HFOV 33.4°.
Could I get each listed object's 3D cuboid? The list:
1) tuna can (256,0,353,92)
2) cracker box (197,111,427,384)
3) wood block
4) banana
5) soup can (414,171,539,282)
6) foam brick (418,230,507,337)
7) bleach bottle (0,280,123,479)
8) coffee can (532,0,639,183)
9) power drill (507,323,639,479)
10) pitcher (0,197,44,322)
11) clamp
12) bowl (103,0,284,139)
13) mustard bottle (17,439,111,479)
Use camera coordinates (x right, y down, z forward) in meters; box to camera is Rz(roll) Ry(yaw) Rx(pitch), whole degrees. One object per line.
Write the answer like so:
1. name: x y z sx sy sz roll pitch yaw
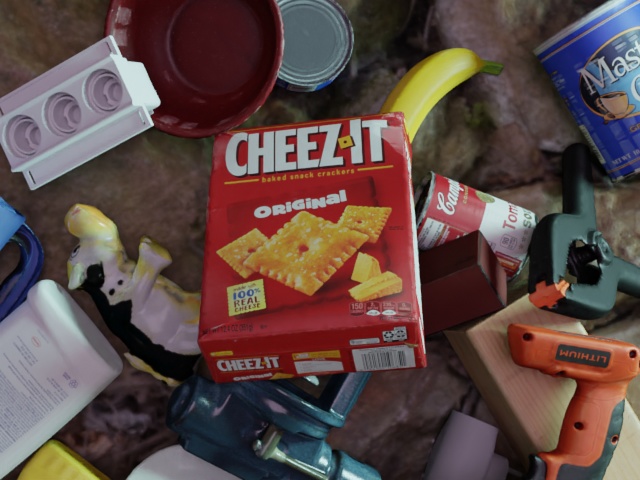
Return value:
1. tuna can: -0.015 -0.175 0.942 0.086 0.034 0.086 1 86 -8
2. cracker box: -0.006 0.001 0.842 0.164 0.072 0.213 -5 52 7
3. wood block: 0.205 0.143 0.921 0.090 0.090 0.206 -31 91 -8
4. banana: 0.085 -0.104 0.949 0.069 0.037 0.197 39 82 -3
5. soup can: 0.130 -0.010 0.932 0.102 0.068 0.068 21 83 -5
6. foam brick: 0.110 0.037 0.893 0.078 0.053 0.051 -22 118 23
7. bleach bottle: -0.284 0.149 0.856 0.251 0.068 0.102 -39 90 1
8. coffee can: 0.268 -0.136 0.944 0.102 0.103 0.140 -31 91 -9
9. power drill: 0.173 0.163 0.844 0.184 0.057 0.188 8 92 -6
10. pitcher: -0.344 0.046 0.841 0.149 0.145 0.243 32 86 11
11. clamp: 0.234 0.019 0.908 0.164 0.036 0.209 54 37 -5
12. bowl: -0.099 -0.168 0.902 0.162 0.055 0.162 2 99 17
13. mustard bottle: -0.244 0.264 0.864 0.096 0.058 0.191 41 81 -11
